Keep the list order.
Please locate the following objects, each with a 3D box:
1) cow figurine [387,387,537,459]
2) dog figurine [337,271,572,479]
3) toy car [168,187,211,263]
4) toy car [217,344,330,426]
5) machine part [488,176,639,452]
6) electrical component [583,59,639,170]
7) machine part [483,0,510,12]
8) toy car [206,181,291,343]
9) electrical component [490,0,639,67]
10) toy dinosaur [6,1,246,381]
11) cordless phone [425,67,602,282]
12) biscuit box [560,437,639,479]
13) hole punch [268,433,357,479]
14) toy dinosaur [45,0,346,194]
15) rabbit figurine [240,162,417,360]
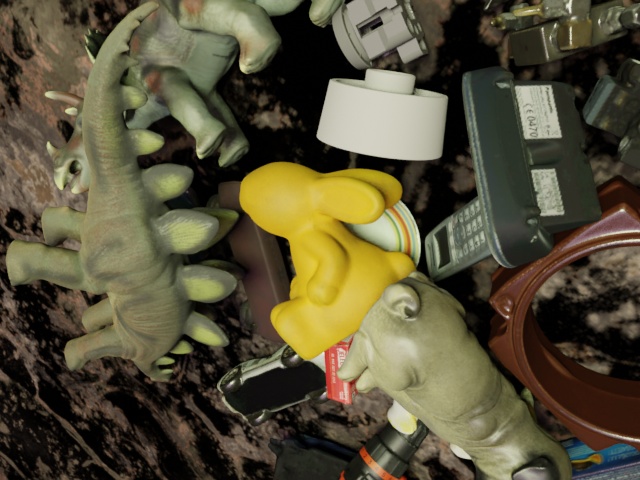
[{"bbox_3d":[0.157,0.165,0.546,0.168,0.068,0.098,16,112,19],"label":"cow figurine"},{"bbox_3d":[0.125,0.126,0.436,0.191,0.172,0.121,36,81,30],"label":"dog figurine"},{"bbox_3d":[-0.219,-0.010,0.636,0.162,0.103,0.109,2,112,24],"label":"toy car"},{"bbox_3d":[-0.048,0.171,0.658,0.202,0.056,0.073,-30,103,34],"label":"toy car"},{"bbox_3d":[0.258,0.067,0.437,0.201,0.087,0.201,45,125,2],"label":"machine part"},{"bbox_3d":[0.250,-0.073,0.361,0.134,0.115,0.058,28,118,14],"label":"electrical component"},{"bbox_3d":[0.101,-0.239,0.410,0.139,0.039,0.084,45,119,4],"label":"machine part"},{"bbox_3d":[-0.064,0.026,0.602,0.089,0.053,0.201,3,117,37],"label":"toy car"},{"bbox_3d":[0.169,-0.153,0.382,0.078,0.102,0.045,-19,106,6],"label":"electrical component"},{"bbox_3d":[-0.177,0.012,0.520,0.199,0.105,0.470,-2,136,-2],"label":"toy dinosaur"},{"bbox_3d":[0.131,-0.041,0.455,0.184,0.089,0.146,129,138,-70],"label":"cordless phone"},{"bbox_3d":[0.261,0.235,0.525,0.203,0.059,0.063,-34,94,34],"label":"biscuit box"},{"bbox_3d":[0.003,0.314,0.688,0.142,0.092,0.115,12,89,25],"label":"hole punch"},{"bbox_3d":[-0.113,-0.199,0.495,0.192,0.131,0.404,44,118,3],"label":"toy dinosaur"},{"bbox_3d":[-0.001,-0.001,0.492,0.162,0.122,0.173,-36,91,28],"label":"rabbit figurine"}]
